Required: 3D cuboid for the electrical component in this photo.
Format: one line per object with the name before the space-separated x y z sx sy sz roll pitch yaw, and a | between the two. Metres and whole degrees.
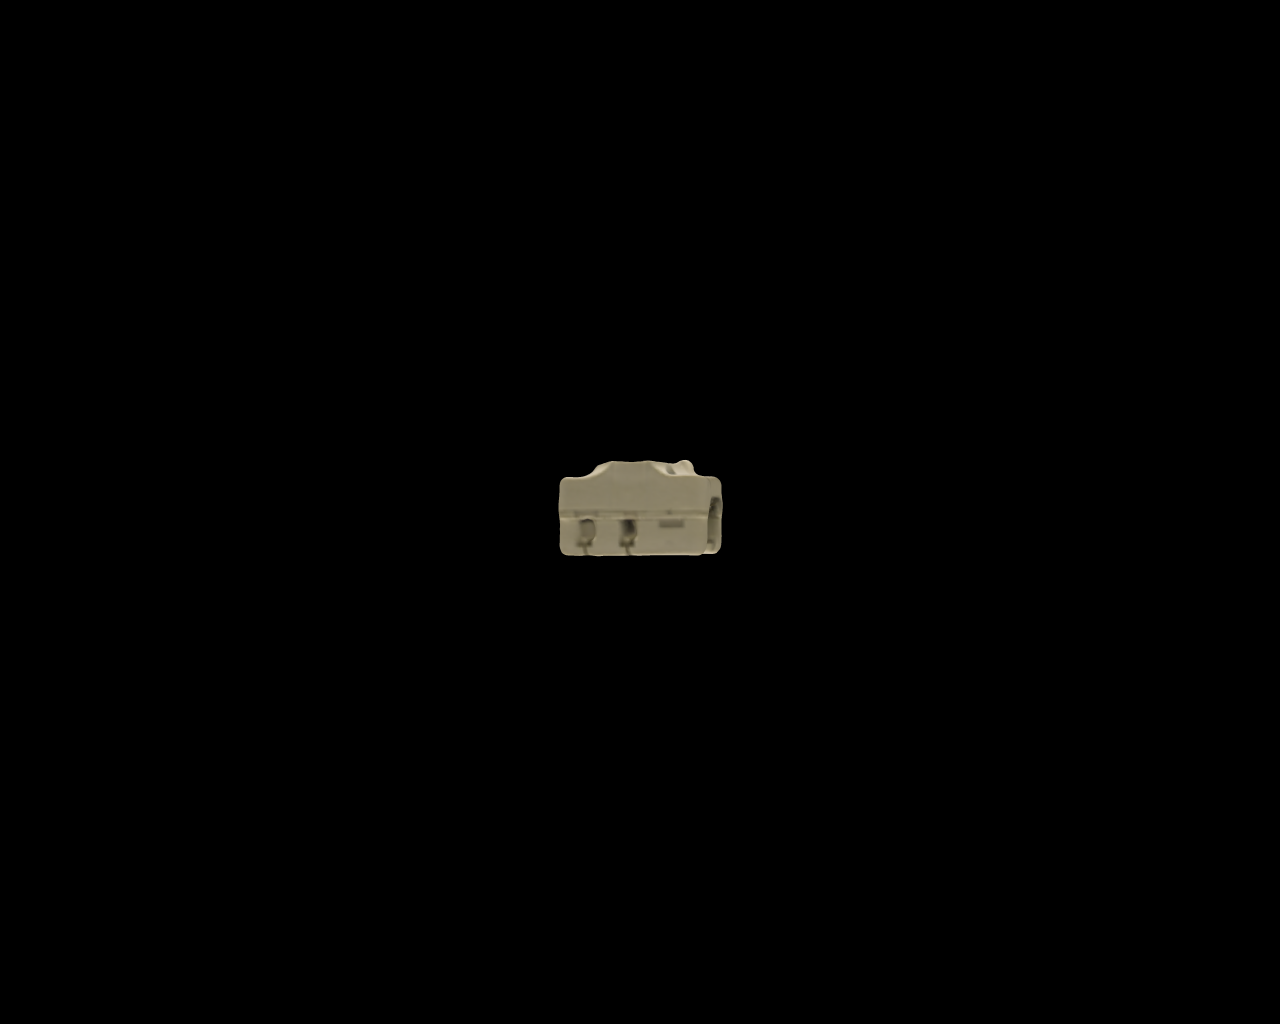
electrical component | 0.001 -0.003 0.650 0.089 0.055 0.050 0 0 17
